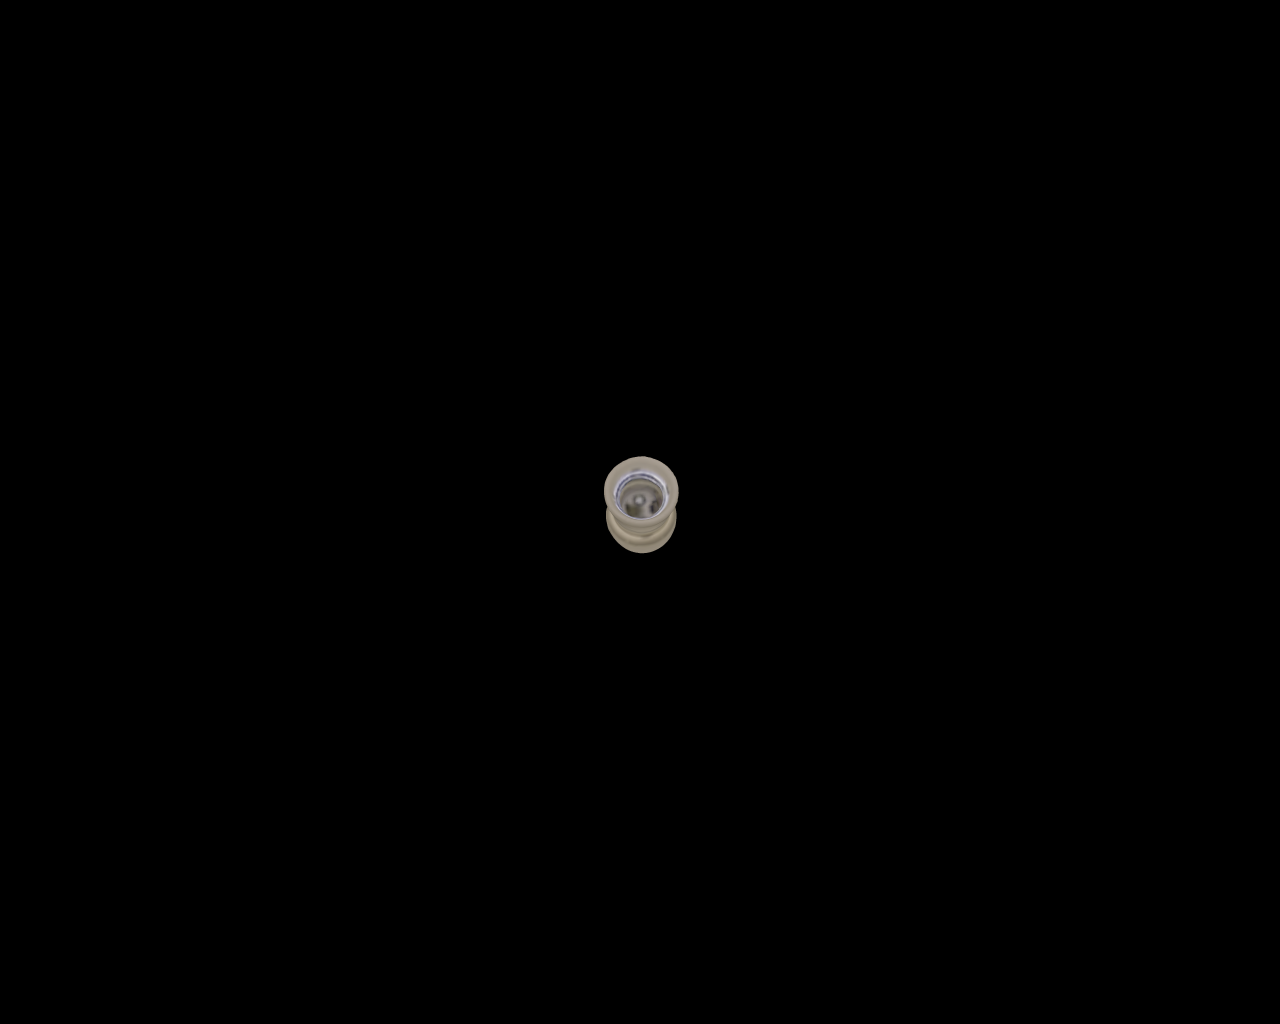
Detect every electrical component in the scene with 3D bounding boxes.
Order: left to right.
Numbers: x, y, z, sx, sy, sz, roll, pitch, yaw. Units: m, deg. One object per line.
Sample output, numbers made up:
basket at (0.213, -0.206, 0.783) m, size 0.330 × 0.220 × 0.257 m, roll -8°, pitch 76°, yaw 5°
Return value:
electrical component at (0.001, -0.003, 0.650) m, size 0.045 × 0.045 × 0.055 m, roll 0°, pitch -23°, yaw 0°
